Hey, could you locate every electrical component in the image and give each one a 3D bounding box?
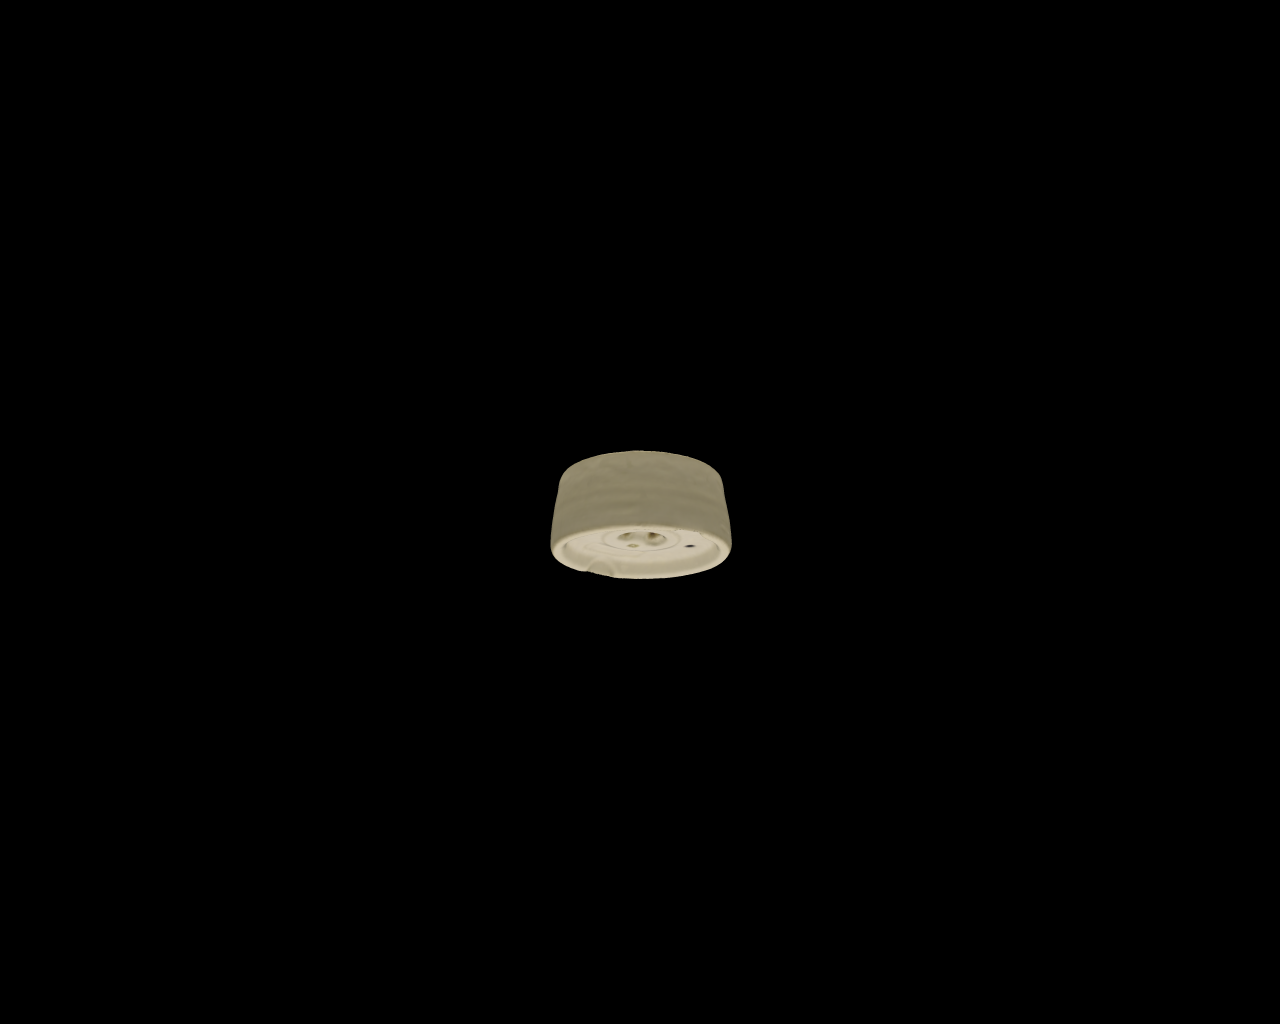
[{"bbox_3d":[0.001,-0.003,0.650,0.108,0.060,0.108,0,-19,0],"label":"electrical component"}]
